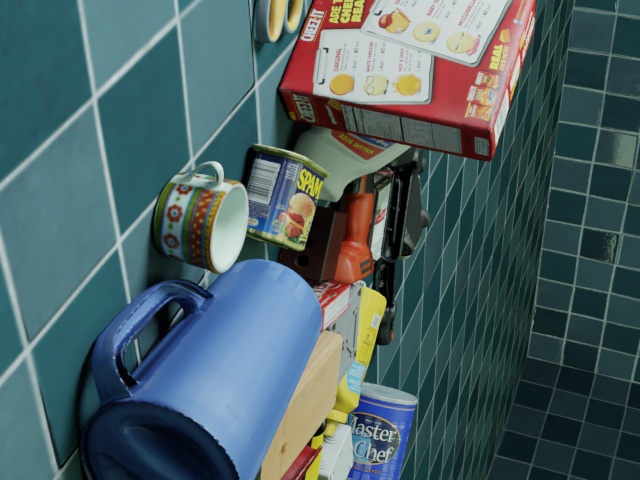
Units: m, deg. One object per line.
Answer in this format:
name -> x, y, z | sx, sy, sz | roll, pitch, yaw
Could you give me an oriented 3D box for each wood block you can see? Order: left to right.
wood block -> -0.056, 0.162, 1.046 | 0.205, 0.090, 0.091 | -43, 142, -62

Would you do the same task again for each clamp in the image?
clamp -> 0.090, 0.107, 1.534 | 0.171, 0.039, 0.120 | 84, 21, -46
clamp -> 0.101, -0.086, 1.280 | 0.209, 0.036, 0.164 | -67, 160, -48

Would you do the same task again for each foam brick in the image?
foam brick -> -0.008, 0.001, 1.147 | 0.051, 0.053, 0.078 | 1, 100, -72

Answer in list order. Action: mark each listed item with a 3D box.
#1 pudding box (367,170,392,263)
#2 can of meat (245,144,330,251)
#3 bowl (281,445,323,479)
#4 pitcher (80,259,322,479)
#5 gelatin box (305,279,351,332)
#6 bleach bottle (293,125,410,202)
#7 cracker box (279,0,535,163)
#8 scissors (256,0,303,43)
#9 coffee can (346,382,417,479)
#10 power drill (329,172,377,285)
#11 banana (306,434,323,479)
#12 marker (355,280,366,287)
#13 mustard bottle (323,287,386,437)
pudding box -> 0.065, -0.026, 1.380 | 0.090, 0.039, 0.113 | -39, 140, -65
can of meat -> -0.038, -0.038, 1.021 | 0.102, 0.057, 0.084 | 25, 80, -71
bowl -> -0.065, 0.262, 1.090 | 0.162, 0.055, 0.162 | -53, 172, -11
pitcher -> -0.088, 0.109, 0.875 | 0.242, 0.145, 0.149 | -58, 166, -55
gelatin box -> -0.015, 0.065, 1.131 | 0.089, 0.073, 0.030 | -35, 132, -65
bleach bottle -> 0.059, -0.119, 1.123 | 0.250, 0.102, 0.068 | -45, -164, -14
cracker box -> 0.089, -0.178, 1.056 | 0.072, 0.214, 0.164 | 71, 36, -62
scissors -> -0.024, -0.274, 0.970 | 0.096, 0.016, 0.202 | 15, 88, -74
coffee can -> 0.072, 0.280, 1.501 | 0.102, 0.103, 0.140 | 10, 92, -72
power drill -> 0.037, -0.047, 1.243 | 0.184, 0.057, 0.188 | -21, 122, -69
banana -> -0.026, 0.269, 1.309 | 0.069, 0.037, 0.198 | -20, 121, -46
marker -> 0.056, 0.104, 1.469 | 0.121, 0.020, 0.020 | 85, 24, -44
mustard bottle -> 0.033, 0.157, 1.368 | 0.096, 0.058, 0.191 | 42, 61, -69
